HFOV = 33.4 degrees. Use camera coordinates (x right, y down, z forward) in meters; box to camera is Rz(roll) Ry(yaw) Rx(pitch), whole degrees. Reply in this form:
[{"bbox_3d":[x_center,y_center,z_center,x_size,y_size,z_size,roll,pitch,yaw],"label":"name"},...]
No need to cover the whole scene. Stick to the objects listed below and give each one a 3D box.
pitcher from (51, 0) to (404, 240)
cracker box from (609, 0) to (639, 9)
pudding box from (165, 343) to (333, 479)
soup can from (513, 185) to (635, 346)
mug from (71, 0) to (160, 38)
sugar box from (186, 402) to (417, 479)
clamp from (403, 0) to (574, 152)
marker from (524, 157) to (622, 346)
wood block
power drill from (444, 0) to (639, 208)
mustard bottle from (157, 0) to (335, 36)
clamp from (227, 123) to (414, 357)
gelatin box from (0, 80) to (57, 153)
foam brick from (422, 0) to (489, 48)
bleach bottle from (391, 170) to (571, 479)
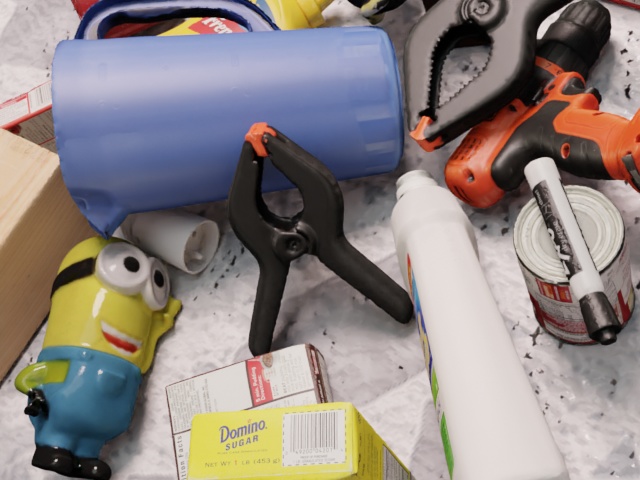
[{"bbox_3d":[-0.067,-0.101,0.780,0.243,0.149,0.145,-6,26,-1],"label":"pitcher"},{"bbox_3d":[0.251,-0.264,0.809,0.214,0.072,0.164,24,74,27],"label":"cracker box"},{"bbox_3d":[-0.045,0.129,0.729,0.113,0.039,0.090,-20,60,11],"label":"pudding box"},{"bbox_3d":[0.162,0.018,0.676,0.068,0.102,0.068,-8,61,15],"label":"soup can"},{"bbox_3d":[-0.175,-0.231,0.932,0.081,0.093,0.117,-23,62,1],"label":"mug"},{"bbox_3d":[-0.001,0.143,0.624,0.093,0.176,0.048,-6,64,15],"label":"sugar box"},{"bbox_3d":[0.127,-0.155,0.734,0.165,0.036,0.210,19,84,29],"label":"clamp"},{"bbox_3d":[0.145,0.006,0.614,0.020,0.020,0.121,-20,59,9],"label":"marker"},{"bbox_3d":[-0.265,0.026,0.828,0.090,0.090,0.206,24,74,29],"label":"wood block"},{"bbox_3d":[0.188,-0.093,0.709,0.184,0.057,0.188,-54,28,-14],"label":"power drill"},{"bbox_3d":[-0.070,-0.157,0.874,0.191,0.058,0.096,-31,59,1],"label":"mustard bottle"},{"bbox_3d":[-0.005,0.001,0.730,0.120,0.171,0.039,-11,22,2],"label":"clamp"},{"bbox_3d":[-0.229,-0.092,0.888,0.089,0.073,0.030,-23,58,7],"label":"gelatin box"},{"bbox_3d":[0.109,-0.192,0.819,0.053,0.078,0.051,-4,61,17],"label":"foam brick"},{"bbox_3d":[0.092,0.062,0.691,0.068,0.102,0.251,-14,53,1],"label":"bleach bottle"}]
